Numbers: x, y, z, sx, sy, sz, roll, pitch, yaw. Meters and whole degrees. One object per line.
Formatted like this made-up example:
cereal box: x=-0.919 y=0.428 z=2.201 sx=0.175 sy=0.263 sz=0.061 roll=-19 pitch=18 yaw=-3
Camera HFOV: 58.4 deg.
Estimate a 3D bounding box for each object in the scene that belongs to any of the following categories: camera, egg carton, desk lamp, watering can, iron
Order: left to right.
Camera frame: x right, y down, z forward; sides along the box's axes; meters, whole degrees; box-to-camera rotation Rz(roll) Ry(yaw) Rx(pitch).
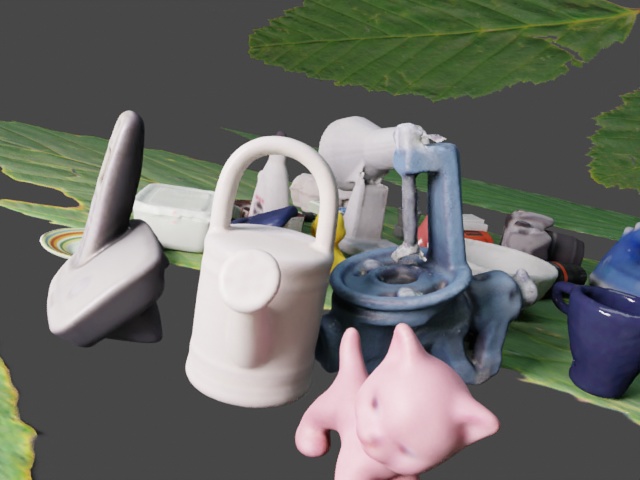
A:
watering can: x=-0.038 y=0.021 z=0.432 sx=0.101 sy=0.194 sz=0.172 roll=5 pitch=15 yaw=-20
egg carton: x=0.016 y=-0.094 z=1.197 sx=0.151 sy=0.069 sz=0.107 roll=3 pitch=15 yaw=-27
desk lamp: x=0.087 y=-0.083 z=0.901 sx=0.118 sy=0.213 sz=0.202 roll=-1 pitch=18 yaw=-39
camera: x=0.386 y=0.009 z=0.994 sx=0.136 sy=0.101 sz=0.143 roll=13 pitch=14 yaw=12
iron: x=0.519 y=0.039 z=0.891 sx=0.119 sy=0.141 sz=0.258 roll=7 pitch=14 yaw=-13

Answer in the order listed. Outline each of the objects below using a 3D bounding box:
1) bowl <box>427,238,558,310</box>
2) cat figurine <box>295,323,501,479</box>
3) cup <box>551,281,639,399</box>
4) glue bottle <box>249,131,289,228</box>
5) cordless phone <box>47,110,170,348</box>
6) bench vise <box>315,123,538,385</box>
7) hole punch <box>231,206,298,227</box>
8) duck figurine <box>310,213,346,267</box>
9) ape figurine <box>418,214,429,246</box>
bowl: x=0.215 y=0.053 z=0.745 sx=0.167 sy=0.075 sz=0.167 roll=10 pitch=14 yaw=-2
cat figurine: x=0.041 y=0.099 z=0.339 sx=0.067 sy=0.118 sz=0.127 roll=4 pitch=15 yaw=-26
cup: x=0.270 y=0.098 z=0.563 sx=0.092 sy=0.095 sz=0.117 roll=1 pitch=17 yaw=-34
glue bottle: x=-0.068 y=-0.066 z=0.803 sx=0.037 sy=0.173 sz=0.077 roll=1 pitch=17 yaw=-33
cordless phone: x=-0.176 y=-0.015 z=0.489 sx=0.094 sy=0.185 sz=0.147 roll=3 pitch=16 yaw=-28
bench vise: x=0.100 y=0.014 z=0.510 sx=0.208 sy=0.220 sz=0.121 roll=-1 pitch=18 yaw=-38
hole punch: x=-0.084 y=-0.004 z=0.712 sx=0.101 sy=0.091 sz=0.109 roll=12 pitch=14 yaw=6
duck figurine: x=0.007 y=0.003 z=0.766 sx=0.077 sy=0.086 sz=0.105 roll=12 pitch=14 yaw=7
ape figurine: x=0.183 y=-0.006 z=0.921 sx=0.076 sy=0.092 sz=0.078 roll=12 pitch=14 yaw=7
